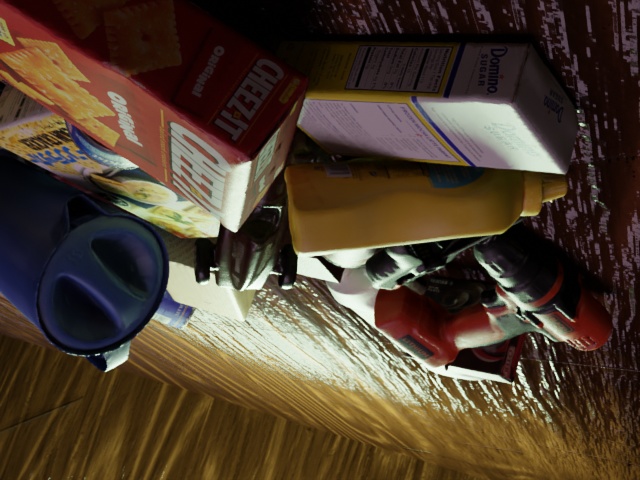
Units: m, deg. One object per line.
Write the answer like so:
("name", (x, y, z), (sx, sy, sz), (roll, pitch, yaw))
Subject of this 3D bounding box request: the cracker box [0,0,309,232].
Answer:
("cracker box", (-0.121, -0.104, 0.676), (0.213, 0.072, 0.164), (34, 165, 2))

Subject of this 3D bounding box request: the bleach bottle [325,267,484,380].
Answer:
("bleach bottle", (0.092, 0.074, 1.149), (0.103, 0.068, 0.250), (3, 156, 43))

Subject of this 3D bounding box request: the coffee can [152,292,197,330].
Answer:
("coffee can", (-0.217, 0.039, 1.313), (0.140, 0.103, 0.103), (23, 164, -14))

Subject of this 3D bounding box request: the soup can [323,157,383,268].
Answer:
("soup can", (0.031, -0.021, 0.874), (0.068, 0.068, 0.102), (19, 164, -1))

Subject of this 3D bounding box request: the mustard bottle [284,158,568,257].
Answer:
("mustard bottle", (0.074, -0.030, 0.732), (0.191, 0.058, 0.096), (-6, -161, -2))

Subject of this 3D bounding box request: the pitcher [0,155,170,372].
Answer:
("pitcher", (-0.259, 0.012, 1.008), (0.243, 0.149, 0.144), (27, -179, 44))

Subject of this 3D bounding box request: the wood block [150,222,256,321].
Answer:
("wood block", (-0.117, 0.013, 1.128), (0.091, 0.090, 0.206), (16, 165, 6))

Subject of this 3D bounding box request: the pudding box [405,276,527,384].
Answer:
("pudding box", (0.151, 0.089, 1.072), (0.114, 0.090, 0.039), (6, 161, 41))

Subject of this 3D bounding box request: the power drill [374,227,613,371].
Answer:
("power drill", (0.142, 0.056, 0.959), (0.188, 0.057, 0.184), (-15, 138, 41))

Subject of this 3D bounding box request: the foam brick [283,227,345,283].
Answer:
("foam brick", (-0.007, 0.001, 1.027), (0.051, 0.053, 0.078), (13, 165, 23))

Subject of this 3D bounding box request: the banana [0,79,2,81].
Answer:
("banana", (-0.268, -0.158, 0.823), (0.069, 0.037, 0.198), (37, 164, 6))

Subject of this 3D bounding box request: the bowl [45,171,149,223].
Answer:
("bowl", (-0.246, -0.005, 1.149), (0.162, 0.162, 0.055), (19, -170, 0))

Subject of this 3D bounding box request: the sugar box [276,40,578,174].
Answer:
("sugar box", (0.062, -0.084, 0.660), (0.177, 0.048, 0.093), (6, 161, 34))

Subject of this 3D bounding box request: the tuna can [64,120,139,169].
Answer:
("tuna can", (-0.143, -0.097, 0.782), (0.086, 0.086, 0.034), (22, 163, -11))

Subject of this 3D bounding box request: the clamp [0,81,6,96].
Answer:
("clamp", (-0.281, -0.104, 1.018), (0.164, 0.036, 0.210), (19, 168, -2))

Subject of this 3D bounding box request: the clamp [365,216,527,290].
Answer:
("clamp", (0.075, 0.009, 0.840), (0.120, 0.039, 0.172), (-8, 163, -28))
